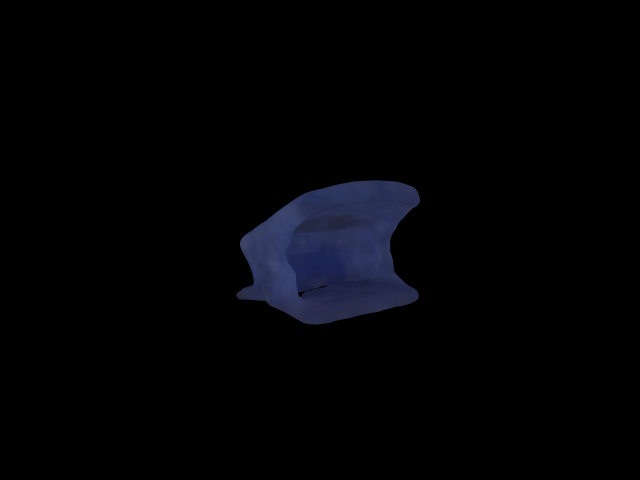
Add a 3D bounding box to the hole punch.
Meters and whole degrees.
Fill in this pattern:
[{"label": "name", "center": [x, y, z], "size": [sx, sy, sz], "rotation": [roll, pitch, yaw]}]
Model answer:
[{"label": "hole punch", "center": [0.004, 0.001, 0.400], "size": [0.109, 0.091, 0.100], "rotation": [-8, 14, -35]}]
